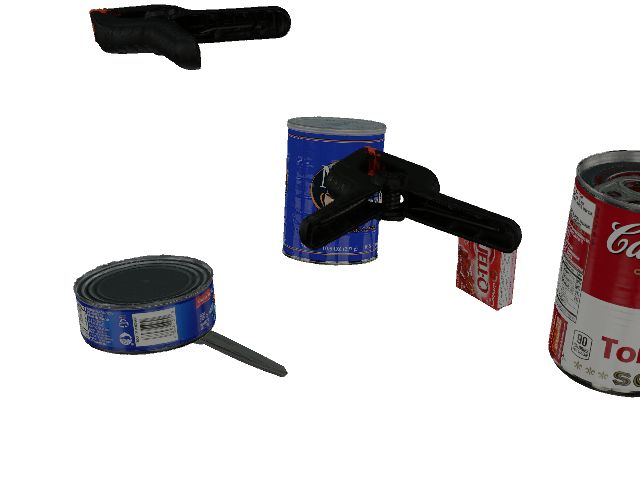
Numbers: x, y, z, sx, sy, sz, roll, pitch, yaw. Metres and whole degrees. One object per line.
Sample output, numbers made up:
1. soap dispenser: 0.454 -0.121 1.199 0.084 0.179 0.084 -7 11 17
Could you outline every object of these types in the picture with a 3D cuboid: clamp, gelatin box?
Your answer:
1. clamp: 0.066 -0.033 0.858 0.164 0.036 0.210 4 20 -2
2. gelatin box: 0.198 0.028 1.279 0.030 0.089 0.073 -18 32 -31
3. clamp: -0.111 -0.168 0.848 0.172 0.039 0.120 20 29 41

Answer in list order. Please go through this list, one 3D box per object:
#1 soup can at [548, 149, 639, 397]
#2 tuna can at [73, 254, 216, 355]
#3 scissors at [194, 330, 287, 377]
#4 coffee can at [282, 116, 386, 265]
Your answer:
1. soup can: 0.151 0.016 0.518 0.068 0.102 0.068 2 27 -1
2. tuna can: -0.108 0.039 0.662 0.086 0.034 0.086 -3 19 1
3. scissors: -0.097 0.065 0.877 0.202 0.016 0.096 12 26 22
4. coffee can: 0.013 -0.054 1.117 0.103 0.140 0.103 3 13 -1
